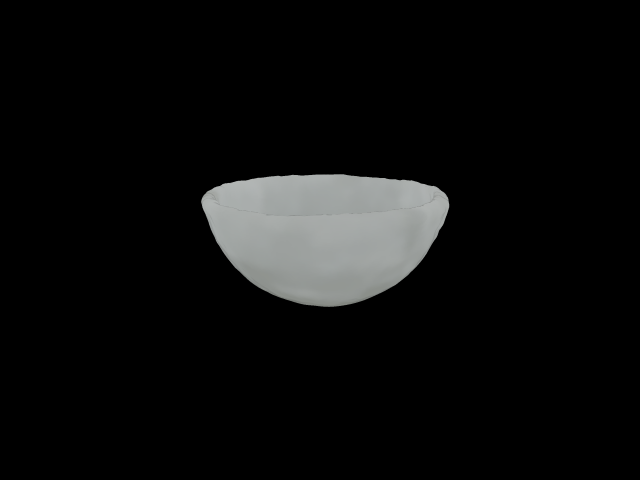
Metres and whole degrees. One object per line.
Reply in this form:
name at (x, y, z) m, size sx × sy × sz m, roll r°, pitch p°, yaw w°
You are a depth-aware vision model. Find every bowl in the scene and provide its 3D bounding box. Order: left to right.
bowl at (0.004, 0.001, 0.400) m, size 0.167 × 0.075 × 0.167 m, roll 0°, pitch 15°, yaw 0°
